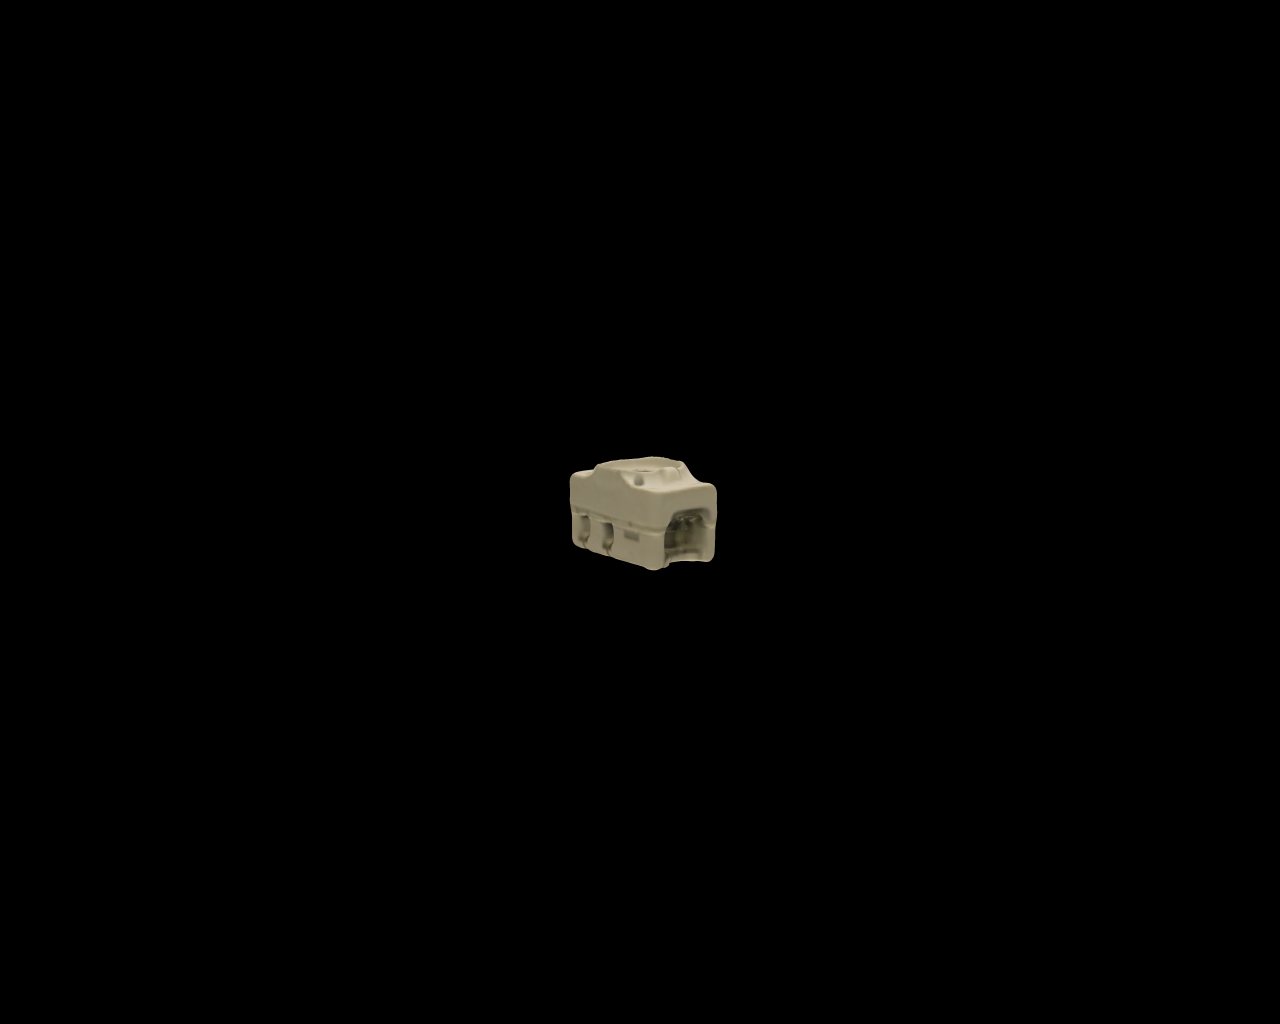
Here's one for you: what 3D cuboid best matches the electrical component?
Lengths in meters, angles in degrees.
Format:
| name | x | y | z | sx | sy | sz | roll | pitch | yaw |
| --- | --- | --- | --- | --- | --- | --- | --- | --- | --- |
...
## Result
| name | x | y | z | sx | sy | sz | roll | pitch | yaw |
| --- | --- | --- | --- | --- | --- | --- | --- | --- | --- |
| electrical component | 0.001 | -0.003 | 0.650 | 0.050 | 0.055 | 0.089 | -8 | 14 | -35 |
